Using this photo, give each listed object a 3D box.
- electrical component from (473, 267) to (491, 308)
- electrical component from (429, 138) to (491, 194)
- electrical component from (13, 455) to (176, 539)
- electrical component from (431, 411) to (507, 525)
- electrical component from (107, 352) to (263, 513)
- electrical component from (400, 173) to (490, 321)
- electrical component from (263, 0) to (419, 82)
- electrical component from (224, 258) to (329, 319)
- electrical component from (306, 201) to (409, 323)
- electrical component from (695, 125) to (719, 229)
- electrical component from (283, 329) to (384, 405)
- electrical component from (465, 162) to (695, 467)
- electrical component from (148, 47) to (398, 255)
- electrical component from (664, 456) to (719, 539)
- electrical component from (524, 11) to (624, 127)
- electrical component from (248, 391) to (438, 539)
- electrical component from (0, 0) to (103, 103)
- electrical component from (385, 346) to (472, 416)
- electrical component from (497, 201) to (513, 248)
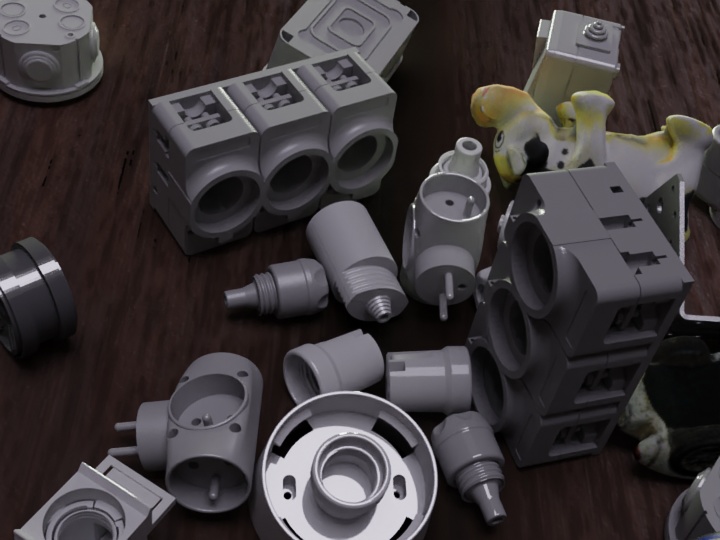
[{"bbox_3d":[0.105,0.012,0.684,0.061,0.035,0.035,-9,49,-22],"label":"electrical component"},{"bbox_3d":[0.068,-0.060,0.725,0.043,0.062,0.043,5,46,-5],"label":"electrical component"},{"bbox_3d":[-0.128,0.133,0.507,0.042,0.063,0.081,28,48,17],"label":"electrical component"},{"bbox_3d":[0.063,0.109,0.584,0.035,0.035,0.061,-8,51,-17],"label":"electrical component"},{"bbox_3d":[-0.093,0.086,0.569,0.079,0.044,0.077,-6,36,5],"label":"electrical component"},{"bbox_3d":[0.051,-0.005,0.661,0.044,0.077,0.079,6,47,-5],"label":"electrical component"},{"bbox_3d":[-0.015,-0.160,0.799,0.078,0.057,0.113,31,48,1],"label":"electrical component"},{"bbox_3d":[-0.052,0.013,0.654,0.061,0.035,0.035,-10,49,-16],"label":"electrical component"},{"bbox_3d":[0.000,0.000,0.670,0.043,0.043,0.081,-11,50,-20],"label":"electrical component"},{"bbox_3d":[0.286,-0.057,0.763,0.054,0.059,0.095,-24,55,-29],"label":"electrical component"},{"bbox_3d":[-0.015,0.057,0.617,0.046,0.040,0.040,-21,54,-33],"label":"electrical component"},{"bbox_3d":[0.108,0.028,0.588,0.062,0.150,0.089,-7,49,-18],"label":"electrical component"},{"bbox_3d":[-0.055,-0.076,0.699,0.150,0.089,0.061,-20,54,-26],"label":"electrical component"},{"bbox_3d":[0.208,0.138,0.570,0.080,0.051,0.080,5,46,-5],"label":"electrical component"},{"bbox_3d":[0.155,-0.146,0.798,0.061,0.096,0.061,15,46,4],"label":"electrical component"},{"bbox_3d":[-0.008,0.113,0.564,0.099,0.064,0.099,4,60,-7],"label":"electrical component"},{"bbox_3d":[-0.227,-0.162,0.777,0.080,0.051,0.080,5,46,-5],"label":"electrical component"},{"bbox_3d":[0.039,0.064,0.620,0.046,0.040,0.040,-1,47,-3],"label":"electrical component"},{"bbox_3d":[0.124,-0.022,0.715,0.065,0.044,0.044,17,46,13],"label":"electrical component"}]
